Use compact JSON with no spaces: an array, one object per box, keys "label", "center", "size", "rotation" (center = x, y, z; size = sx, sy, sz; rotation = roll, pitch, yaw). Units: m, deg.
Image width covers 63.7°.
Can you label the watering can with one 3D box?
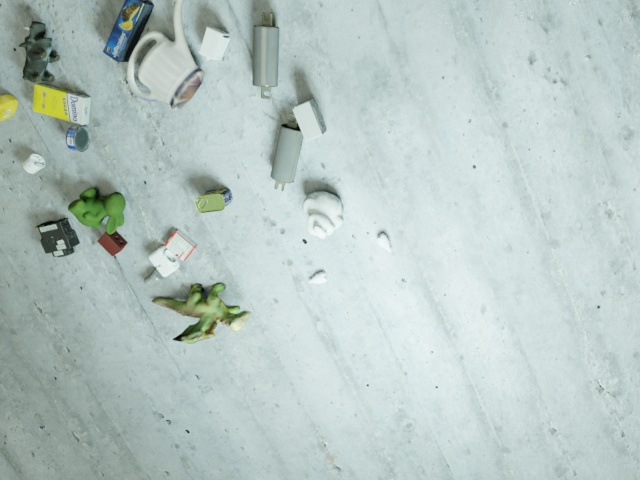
[{"label":"watering can","center":[-0.438,-0.541,1.539],"size":[0.224,0.106,0.343],"rotation":[42,113,-5]}]

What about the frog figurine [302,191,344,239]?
[{"label":"frog figurine","center":[0.005,-0.079,1.576],"size":[0.137,0.162,0.121],"rotation":[40,110,-4]}]

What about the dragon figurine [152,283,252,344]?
[{"label":"dragon figurine","center":[-0.416,0.256,1.726],"size":[0.410,0.247,0.120],"rotation":[-6,113,11]}]
